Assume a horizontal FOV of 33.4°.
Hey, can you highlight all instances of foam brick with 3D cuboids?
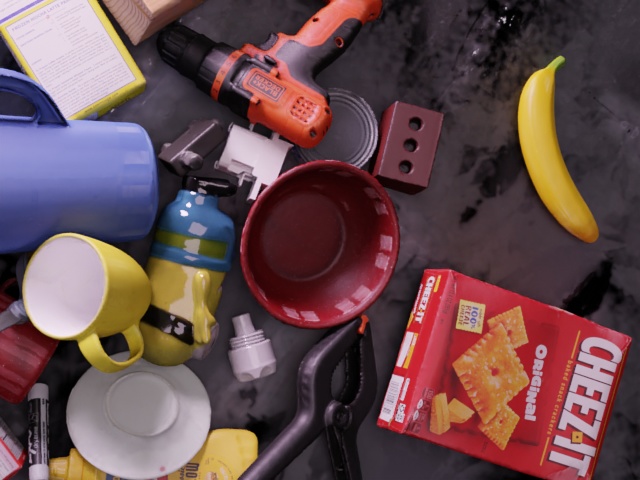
[{"bbox_3d":[0.083,-0.090,1.055,0.053,0.051,0.078,14,84,-11],"label":"foam brick"}]

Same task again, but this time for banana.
[{"bbox_3d":[0.241,-0.091,1.095,0.069,0.037,0.198,-9,89,-11],"label":"banana"}]

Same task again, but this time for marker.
[{"bbox_3d":[-0.252,0.187,0.958,0.020,0.020,0.121,-3,58,-12],"label":"marker"}]

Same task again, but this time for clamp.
[{"bbox_3d":[0.001,0.169,1.009,0.164,0.036,0.210,19,78,-40],"label":"clamp"}]

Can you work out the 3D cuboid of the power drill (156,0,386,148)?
[{"bbox_3d":[-0.038,-0.199,1.017,0.184,0.057,0.187,32,73,5],"label":"power drill"}]

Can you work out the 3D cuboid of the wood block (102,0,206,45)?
[{"bbox_3d":[-0.108,-0.282,0.990,0.205,0.090,0.091,-38,96,-21],"label":"wood block"}]

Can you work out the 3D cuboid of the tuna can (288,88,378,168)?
[{"bbox_3d":[0.012,-0.104,1.050,0.086,0.034,0.086,1,87,-12],"label":"tuna can"}]

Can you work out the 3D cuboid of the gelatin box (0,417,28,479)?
[{"bbox_3d":[-0.300,0.171,0.950,0.030,0.073,0.089,-37,95,-11],"label":"gelatin box"}]

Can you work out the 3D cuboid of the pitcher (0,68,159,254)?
[{"bbox_3d":[-0.267,-0.058,0.920,0.242,0.149,0.145,-3,70,-26],"label":"pitcher"}]

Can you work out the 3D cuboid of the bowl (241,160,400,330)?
[{"bbox_3d":[-0.007,0.001,1.018,0.161,0.055,0.162,-4,102,-21],"label":"bowl"}]

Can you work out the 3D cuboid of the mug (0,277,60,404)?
[{"bbox_3d":[-0.280,0.085,0.958,0.081,0.093,0.117,32,46,-13],"label":"mug"}]

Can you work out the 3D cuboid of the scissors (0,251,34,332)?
[{"bbox_3d":[-0.265,0.047,0.922,0.016,0.201,0.096,-44,72,20],"label":"scissors"}]

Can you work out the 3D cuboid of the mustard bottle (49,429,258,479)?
[{"bbox_3d":[-0.156,0.218,0.985,0.191,0.058,0.096,6,82,-11],"label":"mustard bottle"}]

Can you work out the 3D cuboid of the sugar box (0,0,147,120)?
[{"bbox_3d":[-0.247,-0.196,0.995,0.093,0.048,0.176,-31,90,-13],"label":"sugar box"}]

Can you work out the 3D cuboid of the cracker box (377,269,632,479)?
[{"bbox_3d":[0.183,0.138,1.046,0.213,0.072,0.164,20,83,-15],"label":"cracker box"}]
